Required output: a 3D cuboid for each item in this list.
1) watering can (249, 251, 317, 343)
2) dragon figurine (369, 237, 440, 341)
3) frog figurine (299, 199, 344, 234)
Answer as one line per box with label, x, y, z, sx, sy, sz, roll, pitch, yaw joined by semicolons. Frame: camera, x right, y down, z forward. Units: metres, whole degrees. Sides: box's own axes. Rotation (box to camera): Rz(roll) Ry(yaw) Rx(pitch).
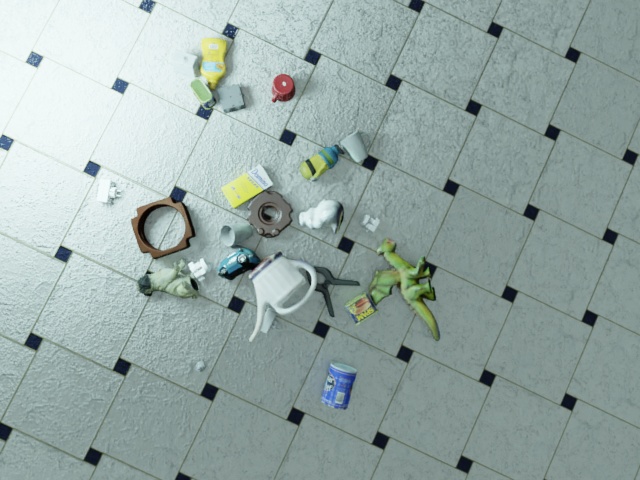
watering can;-0.175;0.187;1.875;0.350;0.102;0.225;-40;82;-14
dragon figurine;0.308;0.189;1.945;0.242;0.122;0.412;-9;85;13
frog figurine;0.006;-0.097;1.924;0.159;0.120;0.140;14;53;6
